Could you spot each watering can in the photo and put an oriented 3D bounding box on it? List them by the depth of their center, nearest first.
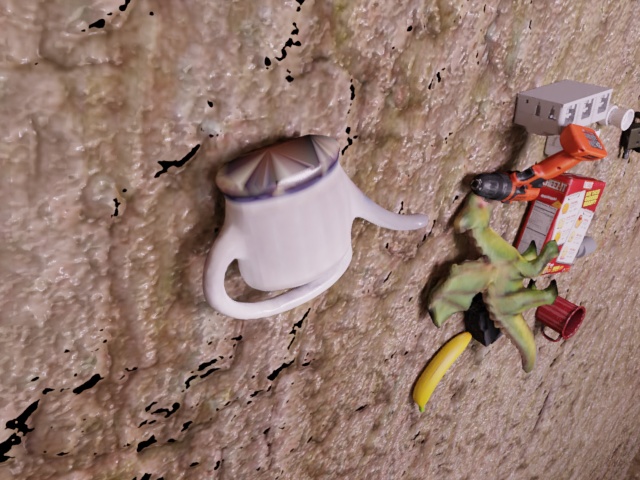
[{"bbox_3d":[0.002,-0.033,0.659,0.351,0.105,0.219,-27,127,-25],"label":"watering can"}]

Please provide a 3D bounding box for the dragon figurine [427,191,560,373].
[{"bbox_3d":[0.316,0.104,0.978,0.243,0.124,0.404,-7,109,-6],"label":"dragon figurine"}]
